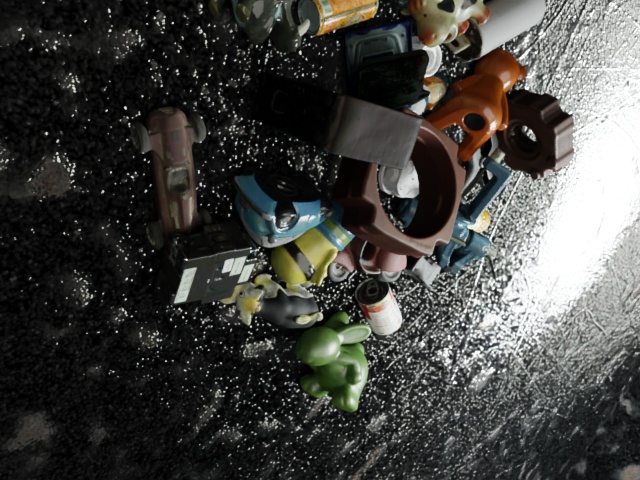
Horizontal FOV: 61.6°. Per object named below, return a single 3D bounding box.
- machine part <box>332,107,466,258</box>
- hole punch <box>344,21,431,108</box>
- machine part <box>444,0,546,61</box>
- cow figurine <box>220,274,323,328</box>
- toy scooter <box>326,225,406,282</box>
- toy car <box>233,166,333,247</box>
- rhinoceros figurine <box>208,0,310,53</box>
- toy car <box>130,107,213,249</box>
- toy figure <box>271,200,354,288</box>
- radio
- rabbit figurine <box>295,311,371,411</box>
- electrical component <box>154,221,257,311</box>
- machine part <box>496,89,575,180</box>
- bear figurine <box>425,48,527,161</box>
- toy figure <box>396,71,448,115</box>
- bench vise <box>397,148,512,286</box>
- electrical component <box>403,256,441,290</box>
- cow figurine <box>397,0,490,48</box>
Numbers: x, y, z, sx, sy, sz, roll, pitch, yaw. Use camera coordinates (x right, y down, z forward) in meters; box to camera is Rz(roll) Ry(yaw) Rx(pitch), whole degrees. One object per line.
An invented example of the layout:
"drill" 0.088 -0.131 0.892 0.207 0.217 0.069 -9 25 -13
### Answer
"machine part" 0.126 -0.087 0.845 0.201 0.087 0.201 25 75 -34
"hole punch" 0.095 -0.260 0.815 0.142 0.092 0.115 -15 152 -8
"machine part" 0.311 -0.381 0.939 0.243 0.079 0.079 -34 129 -22
"cow figurine" -0.079 0.104 0.858 0.167 0.098 0.068 10 111 -40
"toy scooter" 0.090 0.007 0.961 0.184 0.075 0.135 2 109 -34
"toy car" -0.064 -0.042 0.805 0.161 0.109 0.103 -8 140 -48
"rhinoceros figurine" -0.083 -0.318 0.668 0.112 0.073 0.190 -49 132 -23
"toy car" -0.191 -0.073 0.712 0.089 0.053 0.201 -18 121 -34
"toy figure" -0.003 -0.004 0.875 0.089 0.082 0.180 41 92 -16
"radio" 0.011 -0.162 0.709 0.131 0.230 0.073 7 106 -35
"rabbit figurine" 0.027 0.210 0.978 0.159 0.121 0.170 -51 136 -15
"electrical component" -0.156 0.035 0.760 0.134 0.058 0.114 -10 143 -40
"machine part" 0.408 -0.204 1.045 0.056 0.180 0.179 -33 128 -18
"bear figurine" 0.287 -0.261 0.974 0.120 0.132 0.196 35 53 -11
"toy figure" 0.166 -0.242 0.910 0.154 0.058 0.064 -33 168 -23
"bench vise" 0.274 -0.056 0.994 0.223 0.129 0.240 32 115 -5
"electrical component" 0.197 0.055 1.068 0.119 0.075 0.047 37 87 -39
"cow figurine" 0.200 -0.380 0.826 0.127 0.085 0.195 31 72 -24
